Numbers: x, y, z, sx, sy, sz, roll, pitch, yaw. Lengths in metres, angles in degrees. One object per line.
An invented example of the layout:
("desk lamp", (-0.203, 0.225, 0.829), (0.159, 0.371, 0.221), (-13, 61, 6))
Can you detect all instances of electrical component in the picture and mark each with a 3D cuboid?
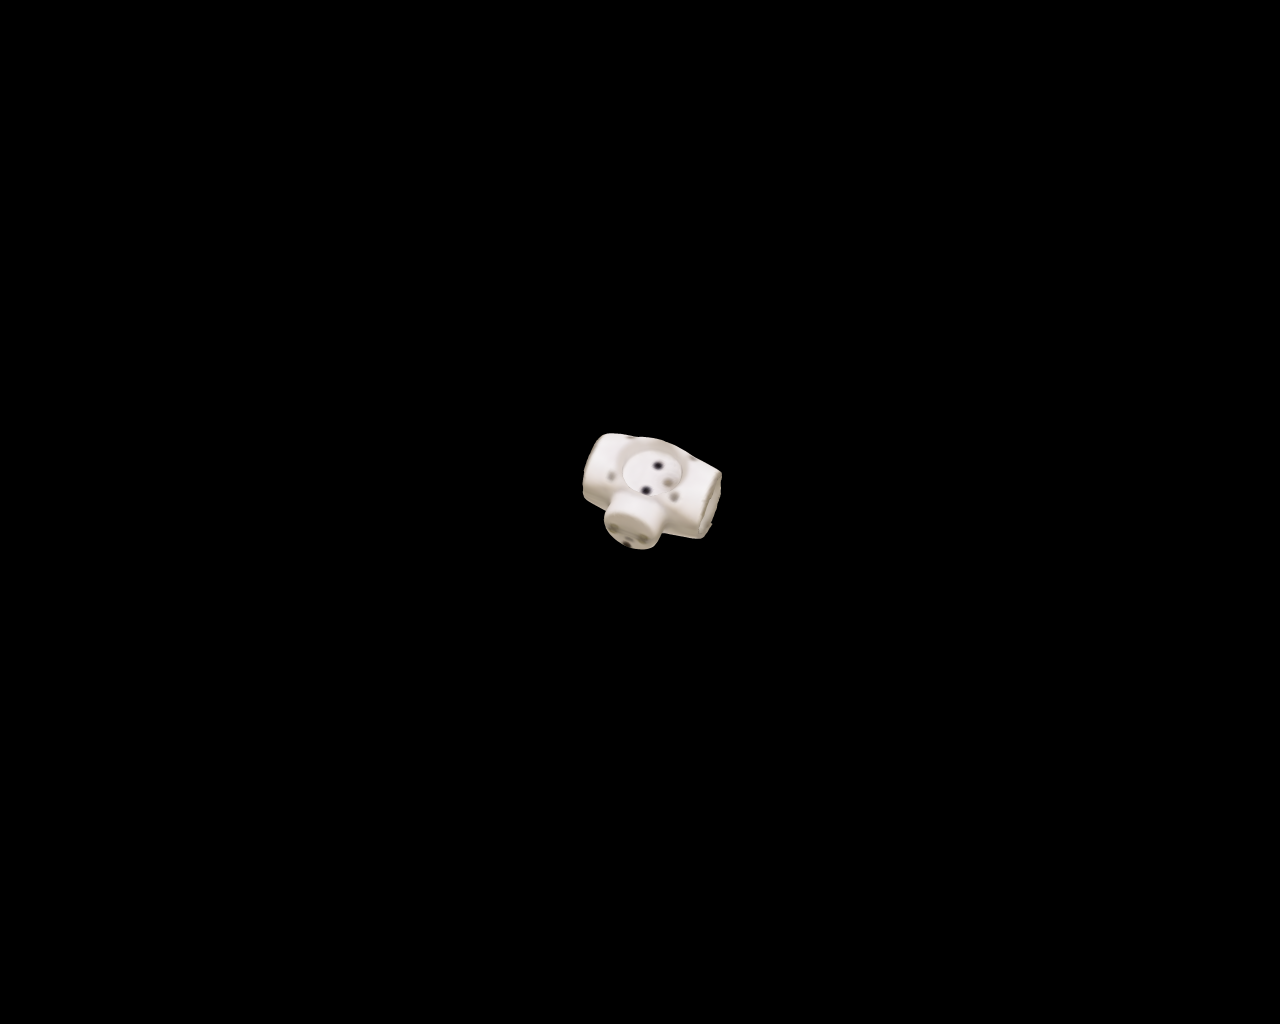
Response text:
("electrical component", (0.001, -0.003, 0.650), (0.077, 0.079, 0.044), (20, -31, 13))
